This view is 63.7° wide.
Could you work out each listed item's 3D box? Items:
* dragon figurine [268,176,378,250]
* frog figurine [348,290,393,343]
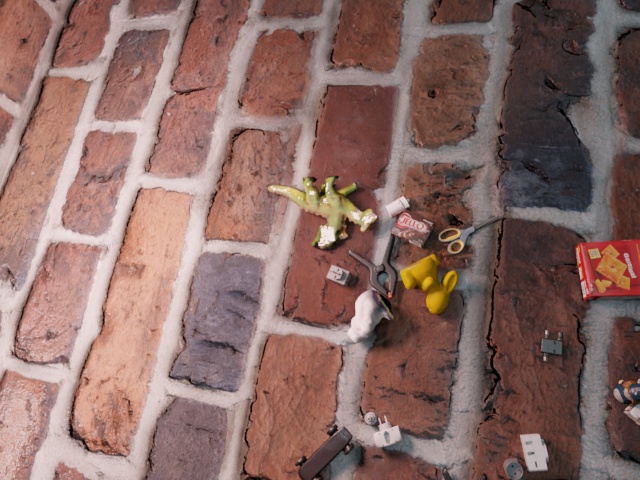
[{"bbox_3d":[0.005,-0.089,1.768,0.409,0.121,0.245,-3,79,22],"label":"dragon figurine"},{"bbox_3d":[0.141,0.236,1.610,0.158,0.121,0.140,-35,35,11],"label":"frog figurine"}]
